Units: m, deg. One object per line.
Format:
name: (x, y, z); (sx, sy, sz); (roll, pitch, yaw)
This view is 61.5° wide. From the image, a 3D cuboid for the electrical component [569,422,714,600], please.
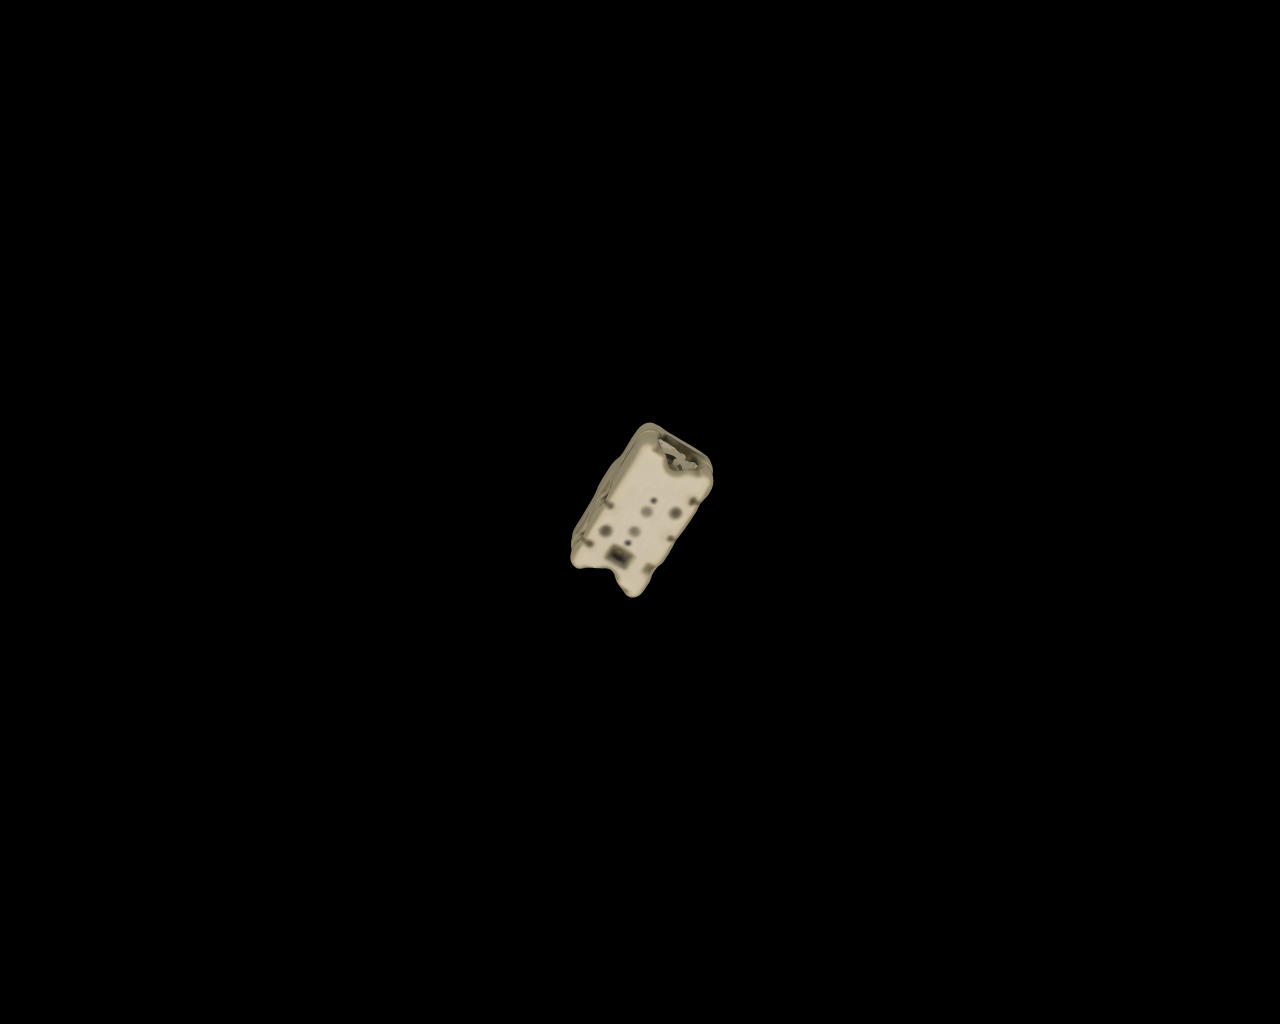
electrical component: (0.001, -0.003, 0.650); (0.050, 0.089, 0.056); (30, 16, -9)
